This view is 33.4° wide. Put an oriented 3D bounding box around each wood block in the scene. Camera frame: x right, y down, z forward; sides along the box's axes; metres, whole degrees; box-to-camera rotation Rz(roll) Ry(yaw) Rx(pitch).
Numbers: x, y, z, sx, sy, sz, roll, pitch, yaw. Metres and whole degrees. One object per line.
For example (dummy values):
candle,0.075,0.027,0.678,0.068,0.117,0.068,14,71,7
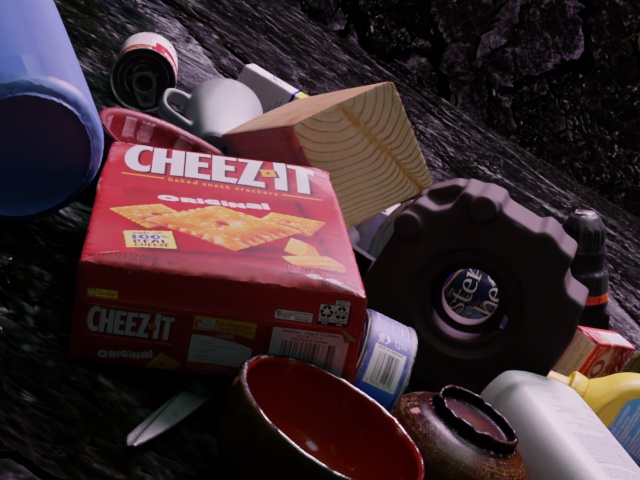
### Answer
wood block,-0.001,-0.070,0.898,0.091,0.090,0.206,67,-17,-11

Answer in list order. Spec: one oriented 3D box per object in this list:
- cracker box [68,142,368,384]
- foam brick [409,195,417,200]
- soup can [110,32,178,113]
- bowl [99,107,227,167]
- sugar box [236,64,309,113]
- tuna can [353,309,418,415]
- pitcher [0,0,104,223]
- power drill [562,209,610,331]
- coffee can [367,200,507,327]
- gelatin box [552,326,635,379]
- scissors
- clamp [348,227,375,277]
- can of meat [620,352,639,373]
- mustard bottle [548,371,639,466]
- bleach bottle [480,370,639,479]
cracker box,-0.065,0.007,0.684,0.164,0.072,0.214,8,22,-9
foam brick,0.110,-0.021,1.181,0.051,0.078,0.053,28,16,-17
soup can,-0.186,-0.181,1.140,0.068,0.068,0.102,27,16,-15
bowl,-0.117,-0.043,0.864,0.162,0.055,0.162,29,15,-9
sugar box,-0.025,-0.112,1.179,0.176,0.093,0.048,32,15,3
tuna can,0.026,0.087,0.670,0.033,0.086,0.086,26,16,-10
pitcher,-0.226,-0.112,0.763,0.149,0.145,0.243,-6,36,-24
power drill,0.231,0.046,1.051,0.057,0.184,0.187,1,14,-4
coffee can,0.126,0.036,0.984,0.140,0.103,0.103,23,17,-26
gelatin box,0.228,0.120,0.939,0.073,0.089,0.030,12,24,-48
scissors,-0.081,0.077,0.634,0.096,0.016,0.201,36,16,23
clamp,-0.006,0.001,0.972,0.120,0.039,0.171,19,13,-21
can of meat,0.291,0.146,0.956,0.057,0.102,0.083,38,15,22
mustard bottle,0.258,0.162,0.852,0.191,0.096,0.058,32,15,5
bleach bottle,0.202,0.194,0.717,0.102,0.068,0.251,18,22,-36
